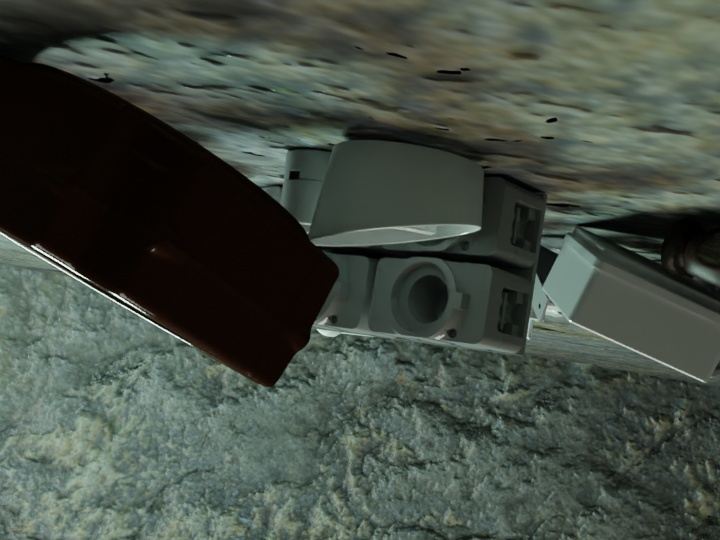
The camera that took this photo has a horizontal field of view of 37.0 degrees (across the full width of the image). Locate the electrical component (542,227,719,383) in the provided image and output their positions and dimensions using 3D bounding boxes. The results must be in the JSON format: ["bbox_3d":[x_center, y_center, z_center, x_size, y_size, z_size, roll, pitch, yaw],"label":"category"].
[{"bbox_3d":[0.195,0.022,0.756,0.109,0.056,0.108,24,-170,-5],"label":"electrical component"}]

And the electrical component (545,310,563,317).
[{"bbox_3d":[0.201,0.032,1.193,0.061,0.035,0.035,10,175,17],"label":"electrical component"}]

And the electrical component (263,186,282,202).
[{"bbox_3d":[-0.089,-0.017,0.896,0.062,0.089,0.150,13,173,-31],"label":"electrical component"}]

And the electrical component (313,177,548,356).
[{"bbox_3d":[0.023,-0.008,0.725,0.186,0.105,0.060,4,173,40],"label":"electrical component"}]

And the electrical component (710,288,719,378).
[{"bbox_3d":[0.285,0.042,0.879,0.100,0.048,0.100,-15,-161,-25],"label":"electrical component"}]

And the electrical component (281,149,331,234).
[{"bbox_3d":[-0.024,-0.048,0.695,0.055,0.047,0.055,9,174,1],"label":"electrical component"}]

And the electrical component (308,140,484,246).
[{"bbox_3d":[0.023,-0.039,0.626,0.099,0.064,0.099,9,174,1],"label":"electrical component"}]

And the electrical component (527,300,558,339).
[{"bbox_3d":[0.161,0.029,1.027,0.138,0.073,0.052,14,173,-38],"label":"electrical component"}]
